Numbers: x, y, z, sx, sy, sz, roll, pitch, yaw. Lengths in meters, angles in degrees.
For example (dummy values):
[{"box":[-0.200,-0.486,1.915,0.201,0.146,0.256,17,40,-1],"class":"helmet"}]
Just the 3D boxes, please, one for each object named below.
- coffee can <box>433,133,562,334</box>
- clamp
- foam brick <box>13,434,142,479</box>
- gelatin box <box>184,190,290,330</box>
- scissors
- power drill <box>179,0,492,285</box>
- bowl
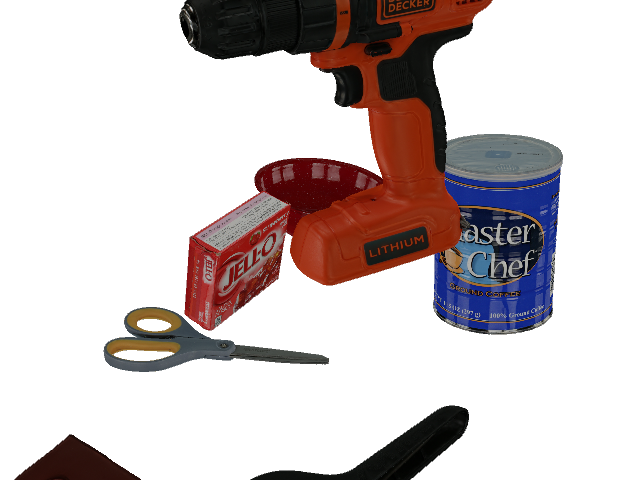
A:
[{"box":[0.146,-0.007,0.889,0.103,0.140,0.103,-2,23,1],"class":"coffee can"},{"box":[0.013,0.165,0.648,0.210,0.036,0.164,-6,29,3],"class":"clamp"},{"box":[-0.094,0.131,0.449,0.078,0.051,0.052,24,45,30],"class":"foam brick"},{"box":[-0.061,0.014,0.791,0.030,0.073,0.089,28,40,22],"class":"gelatin box"},{"box":[-0.099,0.091,0.992,0.201,0.016,0.096,-2,32,-11],"class":"scissors"},{"box":[0.016,-0.071,0.602,0.184,0.188,0.057,-15,32,-21],"class":"power drill"},{"box":[0.001,-0.040,1.234,0.162,0.055,0.162,6,27,-3],"class":"bowl"}]
